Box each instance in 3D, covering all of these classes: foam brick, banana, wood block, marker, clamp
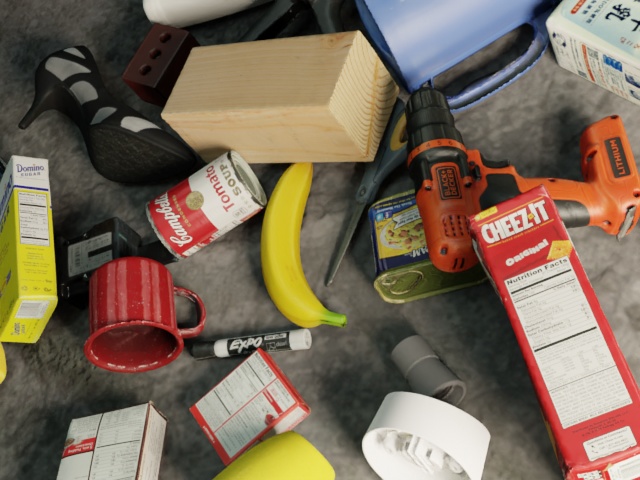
[{"bbox_3d":[-0.170,-0.192,1.179,0.053,0.051,0.078,19,74,30],"label":"foam brick"},{"bbox_3d":[-0.024,0.009,1.019,0.069,0.037,0.198,-14,58,2],"label":"banana"},{"bbox_3d":[-0.040,-0.135,1.044,0.206,0.090,0.090,2,60,36],"label":"wood block"},{"bbox_3d":[-0.067,0.099,1.000,0.121,0.020,0.020,-8,61,20],"label":"marker"},{"bbox_3d":[-0.003,-0.248,1.112,0.165,0.036,0.210,22,91,23],"label":"clamp"}]

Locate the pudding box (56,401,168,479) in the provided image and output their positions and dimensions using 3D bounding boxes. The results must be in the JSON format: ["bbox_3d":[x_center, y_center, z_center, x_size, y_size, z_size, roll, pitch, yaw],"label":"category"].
[{"bbox_3d":[-0.192,0.208,0.972,0.090,0.039,0.113,-14,44,16],"label":"pudding box"}]

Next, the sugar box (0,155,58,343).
[{"bbox_3d":[-0.310,0.008,1.113,0.093,0.048,0.176,-51,45,45],"label":"sugar box"}]

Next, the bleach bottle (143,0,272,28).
[{"bbox_3d":[-0.070,-0.302,1.187,0.251,0.068,0.102,-8,65,17],"label":"bleach bottle"}]

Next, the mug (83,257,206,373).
[{"bbox_3d":[-0.168,0.070,1.028,0.117,0.093,0.081,-1,54,-11],"label":"mug"}]

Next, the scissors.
[{"bbox_3d":[0.058,-0.053,1.007,0.096,0.016,0.201,-15,54,51],"label":"scissors"}]

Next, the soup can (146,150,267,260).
[{"bbox_3d":[-0.112,-0.035,1.057,0.102,0.068,0.068,-31,56,10],"label":"soup can"}]

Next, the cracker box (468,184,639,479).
[{"bbox_3d":[0.188,0.091,0.803,0.072,0.164,0.214,-23,57,9],"label":"cracker box"}]

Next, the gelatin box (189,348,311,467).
[{"bbox_3d":[-0.063,0.154,0.964,0.089,0.030,0.073,-41,54,0],"label":"gelatin box"}]

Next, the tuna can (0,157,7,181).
[{"bbox_3d":[-0.384,-0.089,1.201,0.033,0.086,0.086,-43,55,-3],"label":"tuna can"}]

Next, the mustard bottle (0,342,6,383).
[{"bbox_3d":[-0.389,0.078,1.132,0.096,0.058,0.192,-28,57,14],"label":"mustard bottle"}]

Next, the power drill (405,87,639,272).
[{"bbox_3d":[0.170,-0.062,0.920,0.187,0.057,0.184,-6,60,-2],"label":"power drill"}]

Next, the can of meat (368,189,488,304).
[{"bbox_3d":[0.096,0.001,0.957,0.102,0.057,0.084,-15,57,16],"label":"can of meat"}]

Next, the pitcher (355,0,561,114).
[{"bbox_3d":[0.161,-0.243,1.023,0.243,0.149,0.145,-28,41,5],"label":"pitcher"}]
